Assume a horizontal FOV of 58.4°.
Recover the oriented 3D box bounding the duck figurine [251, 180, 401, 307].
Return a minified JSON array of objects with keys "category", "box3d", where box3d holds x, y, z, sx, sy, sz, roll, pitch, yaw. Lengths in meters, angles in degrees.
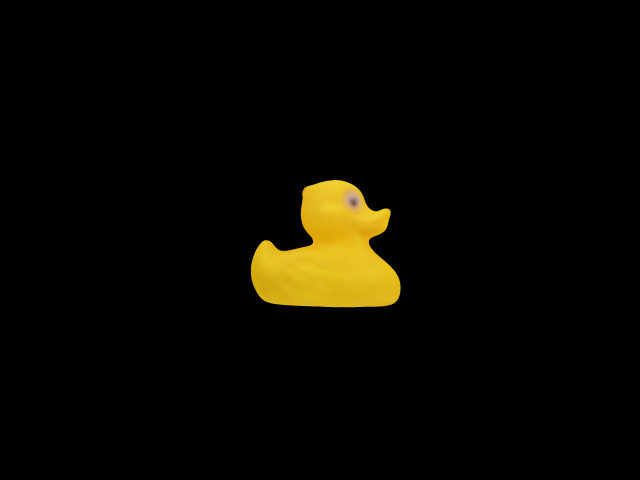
[{"category":"duck figurine","box3d":[0.004,0.001,0.400,0.104,0.086,0.078,0,0,9]}]
